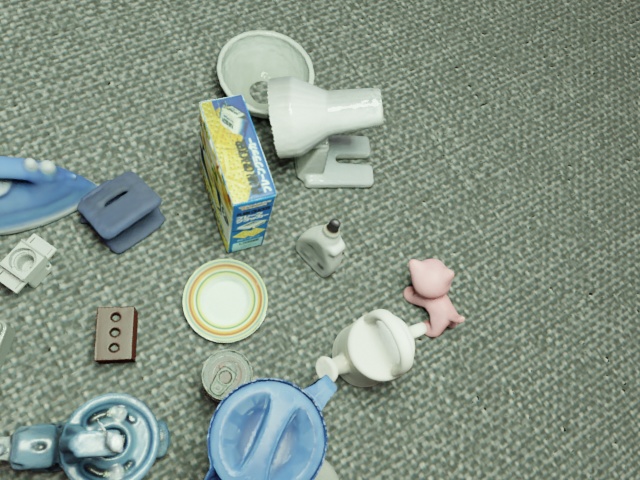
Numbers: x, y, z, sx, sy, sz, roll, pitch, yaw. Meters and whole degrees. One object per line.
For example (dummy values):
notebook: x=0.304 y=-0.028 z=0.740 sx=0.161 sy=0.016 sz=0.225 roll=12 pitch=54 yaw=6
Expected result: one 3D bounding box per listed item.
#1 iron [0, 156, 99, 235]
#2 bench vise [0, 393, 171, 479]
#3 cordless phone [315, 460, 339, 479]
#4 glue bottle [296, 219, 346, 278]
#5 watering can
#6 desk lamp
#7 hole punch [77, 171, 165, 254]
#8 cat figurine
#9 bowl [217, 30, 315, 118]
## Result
iron: x=-0.461 y=-0.085 z=0.824 sx=0.259 sy=0.141 sz=0.118 roll=-8 pitch=74 yaw=-14
bench vise: x=-0.295 y=0.262 z=0.701 sx=0.208 sy=0.219 sz=0.121 roll=-17 pitch=76 yaw=-16
cordless phone: x=-0.032 y=0.350 z=0.744 sx=0.148 sy=0.185 sz=0.094 roll=-38 pitch=82 yaw=-20
glue bottle: x=0.008 y=0.003 z=0.874 sx=0.037 sy=0.173 sz=0.078 roll=-41 pitch=83 yaw=-20
watering can: x=0.079 y=0.160 z=0.825 sx=0.101 sy=0.194 sz=0.173 roll=45 pitch=69 yaw=6
desk lamp: x=0.008 y=-0.172 z=0.911 sx=0.203 sy=0.213 sz=0.118 roll=-1 pitch=72 yaw=-12
hole punch: x=-0.305 y=-0.049 z=0.871 sx=0.109 sy=0.091 sz=0.101 roll=-40 pitch=83 yaw=-20
cat figurine: x=0.186 y=0.084 z=0.913 sx=0.067 sy=0.117 sz=0.128 roll=-28 pitch=79 yaw=-18
bowl: x=-0.096 y=-0.276 z=0.998 sx=0.167 sy=0.074 sz=0.167 roll=4 pitch=71 yaw=-10
